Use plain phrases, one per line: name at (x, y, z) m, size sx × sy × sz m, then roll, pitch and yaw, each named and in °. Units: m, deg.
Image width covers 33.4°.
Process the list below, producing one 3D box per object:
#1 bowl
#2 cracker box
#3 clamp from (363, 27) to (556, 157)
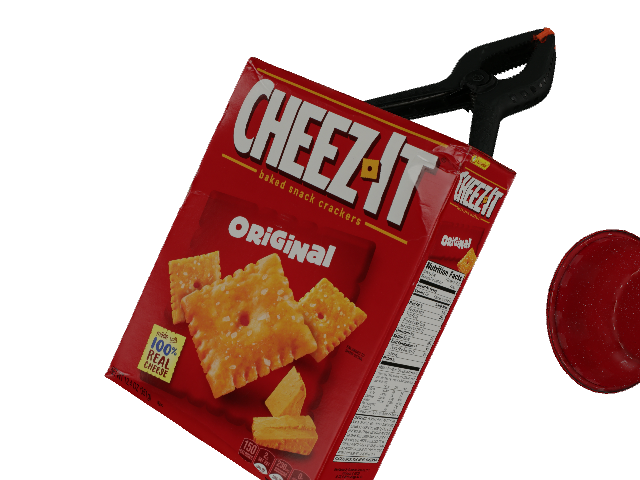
bowl at (0.296, 0.070, 1.021) m, size 0.161 × 0.162 × 0.055 m, roll 0°, pitch 1°, yaw -27°
cracker box at (-0.011, 0.022, 0.615) m, size 0.164 × 0.214 × 0.072 m, roll 27°, pitch 5°, yaw 32°
clamp at (0.147, -0.126, 0.963) m, size 0.209 × 0.036 × 0.165 m, roll -32°, pitch 45°, yaw -18°
